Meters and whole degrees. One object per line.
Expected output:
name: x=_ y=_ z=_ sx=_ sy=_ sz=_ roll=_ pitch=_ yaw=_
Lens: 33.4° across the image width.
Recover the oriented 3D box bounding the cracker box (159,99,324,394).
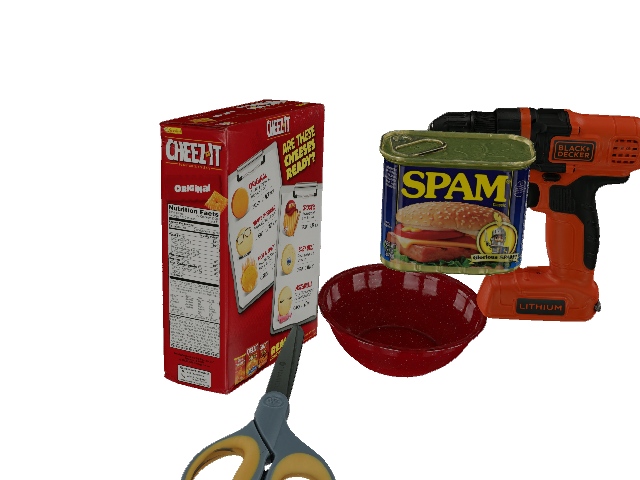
cracker box: x=-0.064 y=-0.002 z=0.888 sx=0.072 sy=0.214 sz=0.164 roll=8 pitch=16 yaw=25

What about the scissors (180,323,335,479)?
scissors: x=-0.014 y=0.112 z=0.643 sx=0.096 sy=0.016 sz=0.201 roll=15 pitch=31 yaw=19

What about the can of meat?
can of meat: x=0.090 y=-0.025 z=0.721 sx=0.102 sy=0.084 sz=0.057 roll=3 pitch=25 yaw=5

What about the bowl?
bowl: x=0.076 y=0.083 z=1.026 sx=0.162 sy=0.055 sz=0.162 roll=3 pitch=28 yaw=-2

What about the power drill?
power drill: x=0.179 y=-0.023 z=0.916 sx=0.184 sy=0.188 sz=0.057 roll=3 pitch=27 yaw=4
